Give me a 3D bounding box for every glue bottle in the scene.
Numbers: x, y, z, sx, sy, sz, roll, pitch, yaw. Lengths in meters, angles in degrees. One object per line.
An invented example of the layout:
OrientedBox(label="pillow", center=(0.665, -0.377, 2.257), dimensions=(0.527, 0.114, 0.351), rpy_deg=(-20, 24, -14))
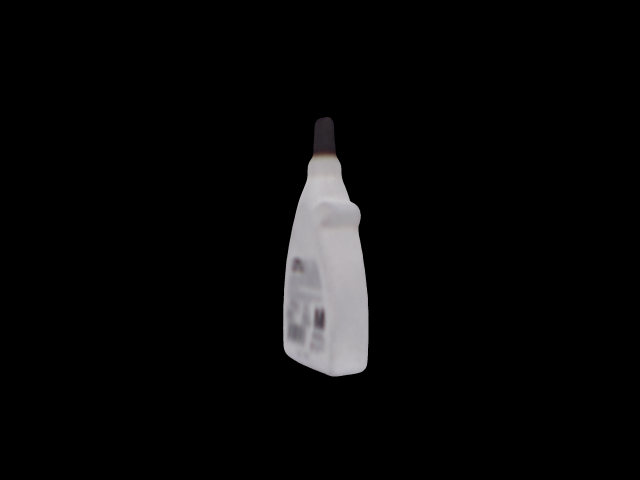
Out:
OrientedBox(label="glue bottle", center=(0.004, 0.001, 0.400), dimensions=(0.037, 0.173, 0.078), rpy_deg=(-2, 4, -30))
